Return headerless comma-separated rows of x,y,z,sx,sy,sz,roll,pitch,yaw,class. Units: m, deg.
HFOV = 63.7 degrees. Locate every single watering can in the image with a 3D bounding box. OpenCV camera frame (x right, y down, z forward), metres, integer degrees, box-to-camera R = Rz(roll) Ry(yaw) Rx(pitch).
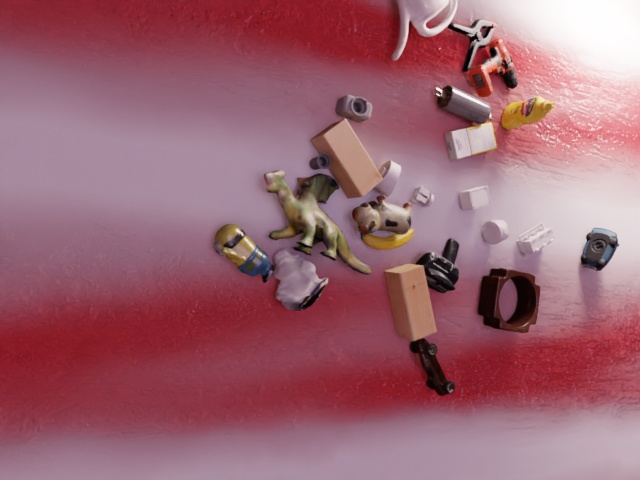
0.290,-0.719,1.584,0.352,0.103,0.222,-43,105,-22,watering can

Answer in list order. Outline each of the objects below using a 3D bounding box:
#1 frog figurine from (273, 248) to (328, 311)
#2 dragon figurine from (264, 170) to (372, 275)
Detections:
-0.072,0.108,1.395,0.161,0.121,0.138,39,79,17,frog figurine
0.004,-0.072,1.431,0.407,0.121,0.246,24,70,-30,dragon figurine
